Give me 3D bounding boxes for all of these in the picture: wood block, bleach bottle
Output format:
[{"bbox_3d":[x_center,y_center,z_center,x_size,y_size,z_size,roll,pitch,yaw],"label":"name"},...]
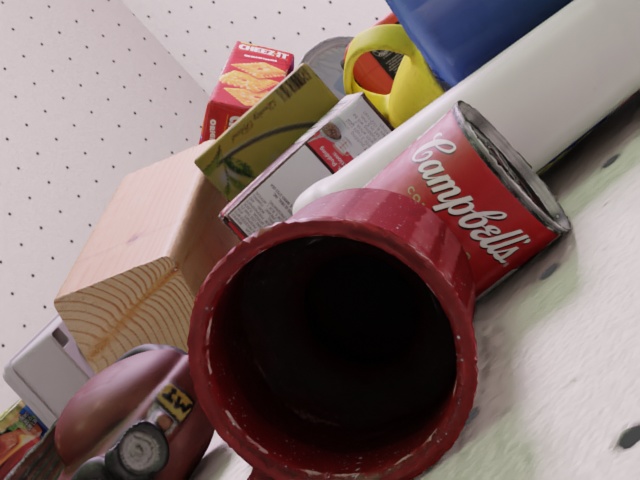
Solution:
[{"bbox_3d":[-0.110,0.015,0.783,0.091,0.090,0.206,-21,23,14],"label":"wood block"},{"bbox_3d":[0.107,-0.070,0.494,0.251,0.068,0.102,-39,-4,19],"label":"bleach bottle"}]

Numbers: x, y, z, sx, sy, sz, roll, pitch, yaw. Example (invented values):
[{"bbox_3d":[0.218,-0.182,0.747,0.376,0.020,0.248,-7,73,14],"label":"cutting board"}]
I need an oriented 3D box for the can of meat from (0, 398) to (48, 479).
[{"bbox_3d":[-0.223,0.176,0.782,0.102,0.084,0.057,-43,8,-5],"label":"can of meat"}]

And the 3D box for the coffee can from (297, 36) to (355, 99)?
[{"bbox_3d":[0.021,-0.139,1.110,0.102,0.103,0.140,-44,-5,-10],"label":"coffee can"}]

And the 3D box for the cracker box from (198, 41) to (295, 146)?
[{"bbox_3d":[-0.076,-0.085,1.041,0.213,0.072,0.164,-82,4,-66],"label":"cracker box"}]

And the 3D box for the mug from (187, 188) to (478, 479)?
[{"bbox_3d":[0.006,0.039,0.374,0.081,0.093,0.117,-49,-17,-71],"label":"mug"}]

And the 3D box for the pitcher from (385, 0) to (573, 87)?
[{"bbox_3d":[0.143,-0.181,0.544,0.243,0.149,0.145,-34,8,11],"label":"pitcher"}]

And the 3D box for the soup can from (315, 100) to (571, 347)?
[{"bbox_3d":[0.041,0.001,0.437,0.102,0.068,0.068,-41,7,18],"label":"soup can"}]

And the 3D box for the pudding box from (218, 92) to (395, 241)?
[{"bbox_3d":[0.010,-0.019,0.635,0.113,0.090,0.039,-43,9,-6],"label":"pudding box"}]

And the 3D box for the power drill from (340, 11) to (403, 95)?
[{"bbox_3d":[0.085,-0.133,0.856,0.184,0.057,0.187,-39,-13,-6],"label":"power drill"}]
